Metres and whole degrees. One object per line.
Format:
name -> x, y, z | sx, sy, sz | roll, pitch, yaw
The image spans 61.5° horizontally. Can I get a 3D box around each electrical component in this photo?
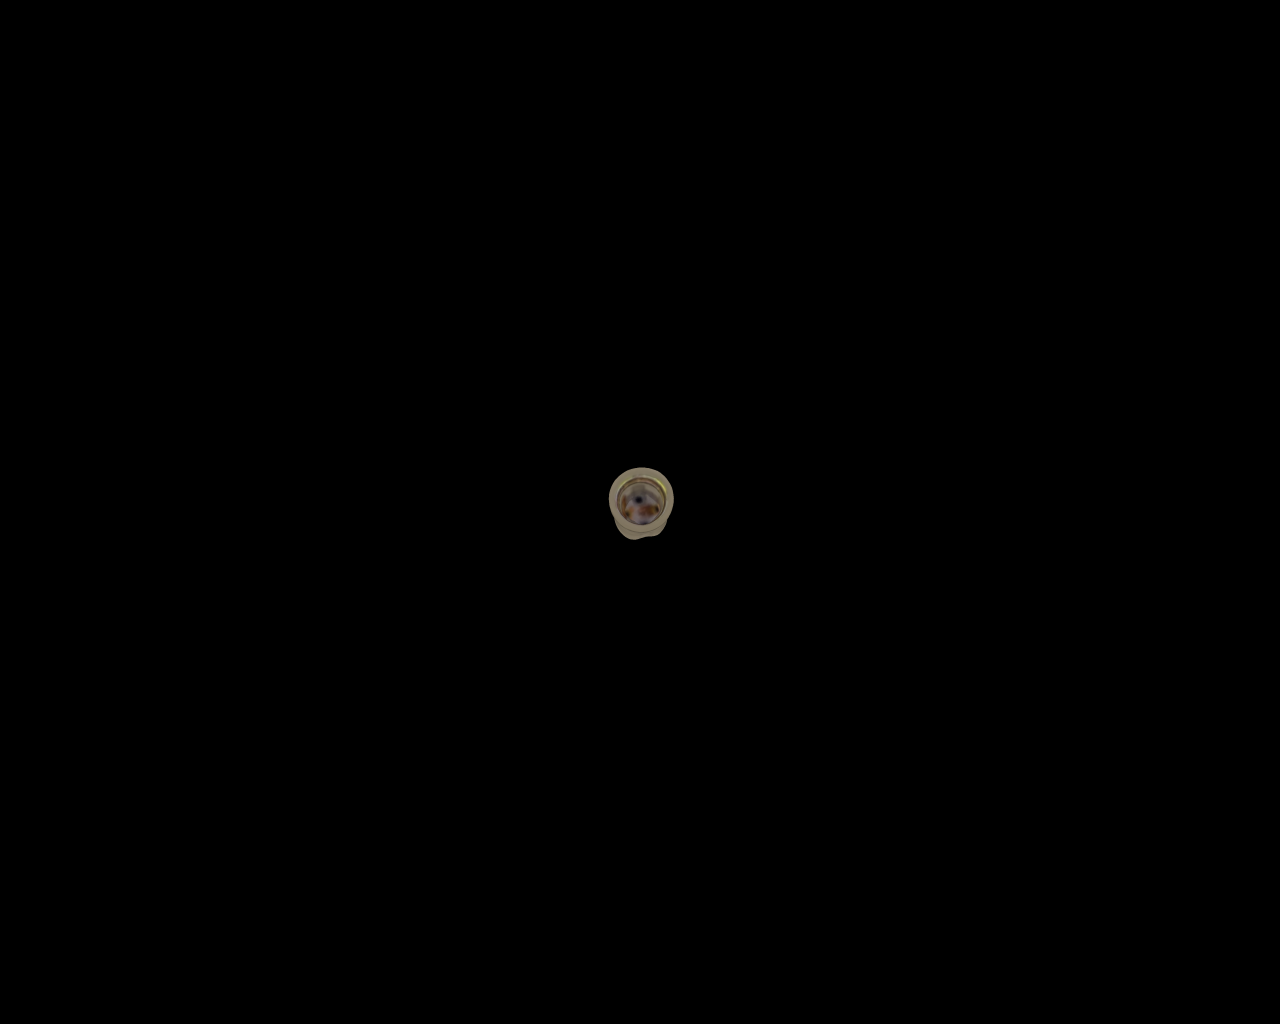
electrical component -> 0.001, -0.003, 0.650 | 0.040, 0.040, 0.046 | 0, -16, 0
